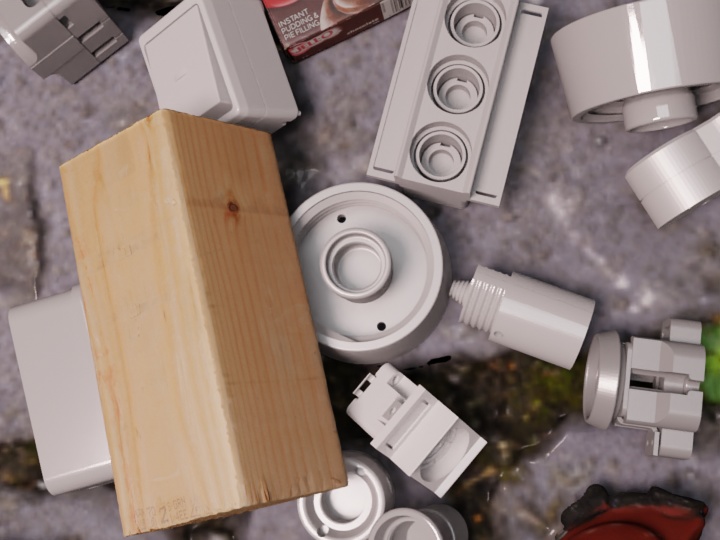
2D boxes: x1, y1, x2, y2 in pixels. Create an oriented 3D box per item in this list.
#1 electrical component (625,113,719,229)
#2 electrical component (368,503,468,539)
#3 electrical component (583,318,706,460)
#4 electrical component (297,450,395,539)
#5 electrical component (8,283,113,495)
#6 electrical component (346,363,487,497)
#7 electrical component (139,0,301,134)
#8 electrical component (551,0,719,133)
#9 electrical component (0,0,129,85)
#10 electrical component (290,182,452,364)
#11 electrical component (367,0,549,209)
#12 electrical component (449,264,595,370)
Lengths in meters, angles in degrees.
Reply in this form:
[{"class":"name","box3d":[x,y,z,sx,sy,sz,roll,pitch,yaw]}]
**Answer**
[{"class":"electrical component","box3d":[0.233,-0.060,0.625,0.138,0.052,0.073,-30,81,0]},{"class":"electrical component","box3d":[0.036,0.152,0.606,0.044,0.065,0.044,-2,85,22]},{"class":"electrical component","box3d":[0.160,0.065,0.612,0.057,0.058,0.078,7,79,4]},{"class":"electrical component","box3d":[-0.009,0.133,0.623,0.055,0.047,0.055,-1,82,5]},{"class":"electrical component","box3d":[-0.153,0.069,0.629,0.057,0.078,0.113,-16,81,6]},{"class":"electrical component","box3d":[0.030,0.089,0.613,0.042,0.081,0.064,-50,52,-4]},{"class":"electrical component","box3d":[-0.090,-0.123,0.647,0.062,0.061,0.096,-26,79,37]},{"class":"electrical component","box3d":[0.167,-0.112,0.614,0.108,0.108,0.060,-9,88,4]},{"class":"electrical component","box3d":[-0.189,-0.155,0.657,0.056,0.089,0.050,-38,81,-1]},{"class":"electrical component","box3d":[0.000,0.000,0.634,0.108,0.060,0.108,-1,82,5]},{"class":"electrical component","box3d":[0.058,-0.102,0.641,0.079,0.063,0.121,14,84,7]},{"class":"electrical component","box3d":[0.092,0.024,0.631,0.081,0.043,0.043,20,84,7]}]
